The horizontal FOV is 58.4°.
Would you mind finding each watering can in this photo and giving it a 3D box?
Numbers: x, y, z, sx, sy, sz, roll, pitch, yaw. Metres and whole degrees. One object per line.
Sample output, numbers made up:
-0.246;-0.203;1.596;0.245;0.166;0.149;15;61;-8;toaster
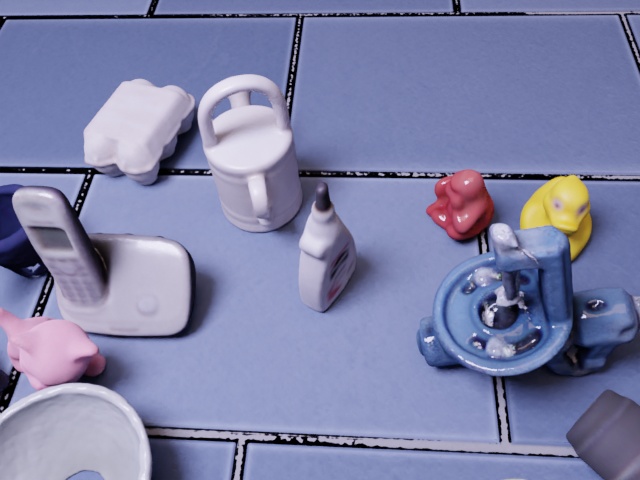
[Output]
-0.081;-0.108;0.637;0.101;0.194;0.172;-31;60;-16;watering can

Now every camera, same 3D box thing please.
0.293;0.179;0.477;0.143;0.101;0.136;-38;62;-20;camera

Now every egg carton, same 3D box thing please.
-0.233;-0.144;0.746;0.107;0.069;0.150;14;58;13;egg carton

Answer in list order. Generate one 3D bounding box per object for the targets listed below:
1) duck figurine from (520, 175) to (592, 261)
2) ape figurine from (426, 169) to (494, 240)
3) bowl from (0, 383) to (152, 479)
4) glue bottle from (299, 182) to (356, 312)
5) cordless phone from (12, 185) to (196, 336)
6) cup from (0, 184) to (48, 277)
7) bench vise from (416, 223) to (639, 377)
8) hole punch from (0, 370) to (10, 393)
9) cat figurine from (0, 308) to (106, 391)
0.268;-0.036;0.633;0.077;0.086;0.104;11;58;11;duck figurine
0.160;-0.046;0.642;0.076;0.092;0.078;6;57;8;ape figurine
-0.220;0.216;0.499;0.167;0.075;0.167;-2;56;3;bowl
0.005;0.002;0.570;0.037;0.173;0.078;24;61;18;glue bottle
-0.207;0.019;0.565;0.147;0.185;0.094;0;56;4;cordless phone
-0.341;0.010;0.633;0.091;0.095;0.118;14;58;13;cup
0.195;0.043;0.503;0.207;0.220;0.121;-17;57;-7;bench vise
-0.383;0.134;0.554;0.108;0.091;0.101;23;60;18;hole punch
-0.264;0.104;0.552;0.127;0.118;0.067;27;62;20;cat figurine
